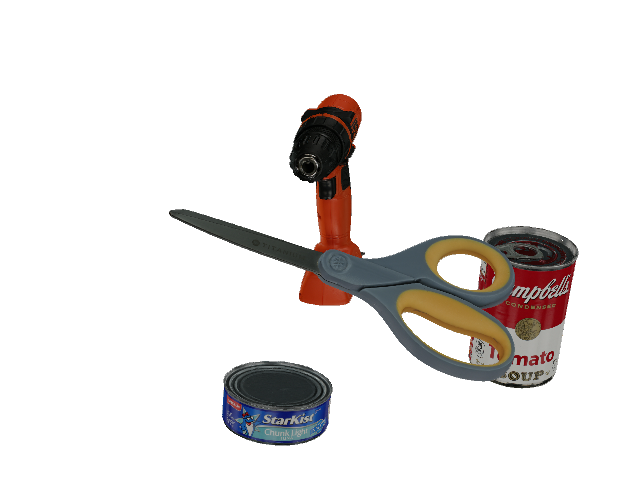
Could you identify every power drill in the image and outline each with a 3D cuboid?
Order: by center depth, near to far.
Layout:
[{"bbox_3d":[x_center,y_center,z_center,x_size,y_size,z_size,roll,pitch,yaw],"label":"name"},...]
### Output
[{"bbox_3d":[0.008,-0.035,1.035,0.057,0.188,0.184,5,23,11],"label":"power drill"}]

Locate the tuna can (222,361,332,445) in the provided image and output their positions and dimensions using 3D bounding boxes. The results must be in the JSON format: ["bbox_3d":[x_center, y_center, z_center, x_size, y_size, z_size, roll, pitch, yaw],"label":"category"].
[{"bbox_3d":[-0.035,0.127,0.838,0.086,0.034,0.086,5,17,-2],"label":"tuna can"}]

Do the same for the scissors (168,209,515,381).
[{"bbox_3d":[0.024,0.007,0.597,0.202,0.096,0.016,31,-36,9],"label":"scissors"}]

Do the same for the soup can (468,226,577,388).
[{"bbox_3d":[0.148,0.049,0.790,0.068,0.102,0.068,3,25,-2],"label":"soup can"}]
